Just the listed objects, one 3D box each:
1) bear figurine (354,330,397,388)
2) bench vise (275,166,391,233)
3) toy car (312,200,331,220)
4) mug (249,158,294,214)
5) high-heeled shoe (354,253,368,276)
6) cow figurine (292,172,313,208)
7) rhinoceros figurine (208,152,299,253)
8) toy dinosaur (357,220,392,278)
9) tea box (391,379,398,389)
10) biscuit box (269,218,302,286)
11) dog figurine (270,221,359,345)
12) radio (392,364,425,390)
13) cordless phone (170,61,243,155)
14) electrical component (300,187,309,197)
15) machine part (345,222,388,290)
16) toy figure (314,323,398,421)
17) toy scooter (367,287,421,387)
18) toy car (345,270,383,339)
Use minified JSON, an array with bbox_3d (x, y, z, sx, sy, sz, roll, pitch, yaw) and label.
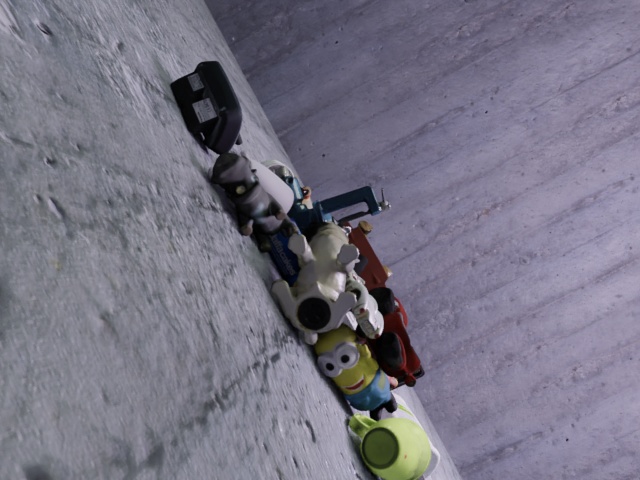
[{"bbox_3d":[0.095,0.249,1.048,0.120,0.132,0.195,29,-41,18],"label":"bear figurine"},{"bbox_3d":[0.010,-0.052,1.021,0.128,0.241,0.223,58,14,-74],"label":"bench vise"},{"bbox_3d":[-0.021,-0.026,1.375,0.162,0.103,0.109,-118,-145,-44],"label":"toy car"},{"bbox_3d":[-0.108,-0.097,0.931,0.107,0.081,0.110,46,19,-43],"label":"mug"},{"bbox_3d":[-0.002,-0.003,1.131,0.249,0.145,0.086,66,5,36],"label":"high-heeled shoe"},{"bbox_3d":[-0.058,-0.077,1.293,0.127,0.085,0.195,117,-42,-67],"label":"cow figurine"},{"bbox_3d":[-0.099,-0.060,0.820,0.112,0.073,0.190,65,5,32],"label":"rhinoceros figurine"},{"bbox_3d":[0.065,0.044,1.434,0.198,0.105,0.472,-61,-142,42],"label":"toy dinosaur"},{"bbox_3d":[0.105,0.262,1.204,0.169,0.068,0.098,61,3,16],"label":"tea box"},{"bbox_3d":[-0.030,0.060,0.943,0.202,0.063,0.059,61,5,-1],"label":"biscuit box"},{"bbox_3d":[0.004,0.058,0.845,0.121,0.172,0.190,22,6,4],"label":"dog figurine"},{"bbox_3d":[0.172,0.286,1.423,0.229,0.131,0.073,60,5,-23],"label":"radio"},{"bbox_3d":[-0.162,-0.192,0.908,0.147,0.089,0.184,63,0,26],"label":"cordless phone"},{"bbox_3d":[-0.091,-0.106,1.153,0.119,0.074,0.048,35,25,21],"label":"electrical component"},{"bbox_3d":[0.057,0.077,1.224,0.201,0.087,0.201,62,-24,14],"label":"machine part"},{"bbox_3d":[0.054,0.210,0.860,0.180,0.082,0.089,52,-8,-27],"label":"toy figure"},{"bbox_3d":[0.126,0.174,0.920,0.135,0.075,0.184,59,12,-29],"label":"toy scooter"},{"bbox_3d":[0.056,0.091,0.893,0.073,0.056,0.202,59,0,-25],"label":"toy car"}]
